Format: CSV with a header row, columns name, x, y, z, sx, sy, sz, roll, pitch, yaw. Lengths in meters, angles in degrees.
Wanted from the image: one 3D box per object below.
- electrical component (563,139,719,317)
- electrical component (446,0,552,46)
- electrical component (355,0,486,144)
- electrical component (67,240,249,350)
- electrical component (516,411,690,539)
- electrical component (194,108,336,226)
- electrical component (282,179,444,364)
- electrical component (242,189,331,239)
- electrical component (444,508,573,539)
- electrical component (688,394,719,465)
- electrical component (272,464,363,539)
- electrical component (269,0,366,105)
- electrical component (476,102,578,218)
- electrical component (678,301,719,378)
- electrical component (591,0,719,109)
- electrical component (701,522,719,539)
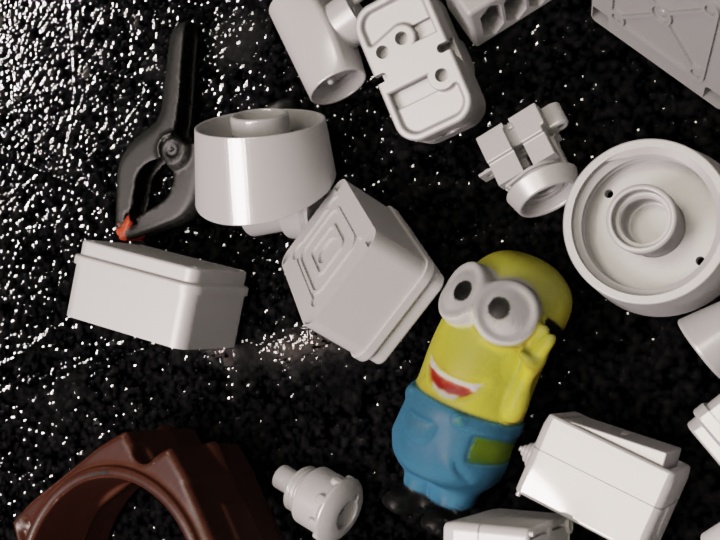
name,x,y,z,sx,sy,sz,roll,pitch,yaw
electrical component,0.175,-0.027,0.646,0.108,0.060,0.108,-3,84,26
electrical component,0.082,-0.202,0.708,0.066,0.047,0.076,-32,71,3
electrical component,0.043,-0.134,0.717,0.054,0.059,0.095,-24,86,19
electrical component,-0.148,0.017,0.791,0.113,0.078,0.057,13,94,26
electrical component,0.142,0.120,0.647,0.096,0.062,0.061,24,96,26
electrical component,-0.067,-0.076,0.739,0.099,0.099,0.064,6,112,26
electrical component,0.000,0.000,0.701,0.078,0.057,0.113,-53,24,12
electrical component,-0.052,-0.045,0.768,0.055,0.045,0.045,5,87,26
electrical component,0.081,0.175,0.626,0.061,0.096,0.061,-1,84,27
electrical component,0.237,0.105,0.577,0.056,0.109,0.108,-42,69,14
electrical component,-0.032,0.155,0.740,0.062,0.048,0.048,23,95,33
electrical component,-0.016,-0.170,0.763,0.079,0.044,0.077,-31,72,20
electrical component,0.110,-0.068,0.691,0.066,0.048,0.055,-31,65,20
electrical component,0.221,0.031,0.627,0.055,0.045,0.045,-39,70,17
electrical component,0.192,-0.165,0.620,0.056,0.108,0.109,-43,67,-10
electrical component,0.211,0.170,0.620,0.062,0.043,0.043,-40,70,19
